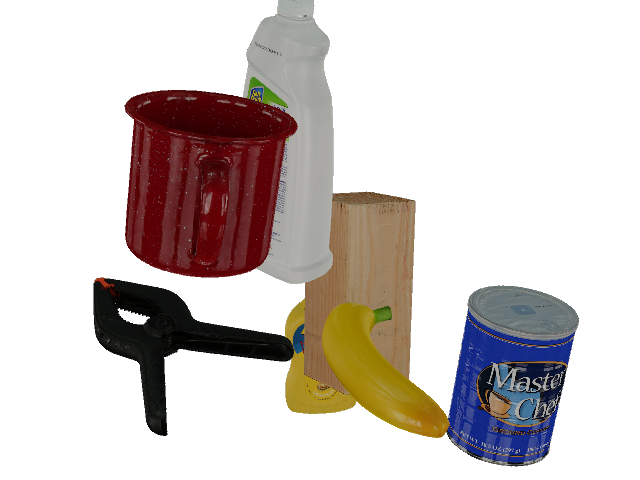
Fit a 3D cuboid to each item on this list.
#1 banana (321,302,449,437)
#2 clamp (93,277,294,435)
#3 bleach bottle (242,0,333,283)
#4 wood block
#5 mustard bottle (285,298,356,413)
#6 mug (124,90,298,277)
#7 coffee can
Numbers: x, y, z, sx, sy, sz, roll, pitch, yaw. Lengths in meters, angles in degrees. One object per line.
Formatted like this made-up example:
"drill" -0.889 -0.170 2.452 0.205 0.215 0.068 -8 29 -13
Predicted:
"banana" 0.039 0.088 0.801 0.069 0.037 0.198 -6 23 -7
"clamp" -0.140 0.090 1.015 0.164 0.036 0.210 -21 41 -33
"bleach bottle" -0.027 -0.093 0.947 0.103 0.251 0.067 25 32 32
"wood block" 0.042 0.054 1.183 0.090 0.206 0.091 -5 12 -33
"mustard bottle" 0.001 0.134 1.423 0.096 0.192 0.058 -2 18 -6
"mug" -0.061 -0.027 0.576 0.093 0.081 0.117 4 22 -14
"coffee can" 0.181 0.127 1.016 0.103 0.140 0.103 6 22 -3
